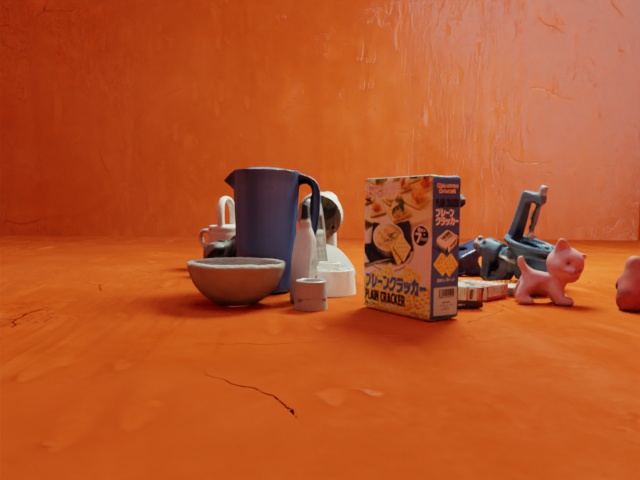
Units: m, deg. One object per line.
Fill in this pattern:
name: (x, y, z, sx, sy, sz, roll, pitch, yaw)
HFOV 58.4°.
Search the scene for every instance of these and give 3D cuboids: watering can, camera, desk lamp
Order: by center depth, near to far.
camera: (-0.190, 0.038, 1.349, 0.143, 0.101, 0.136, -1, 4, -29)
watering can: (-0.237, -0.018, 1.511, 0.173, 0.194, 0.101, 0, 3, -5)
desk lamp: (0.011, -0.028, 1.567, 0.117, 0.213, 0.203, 1, 3, 9)

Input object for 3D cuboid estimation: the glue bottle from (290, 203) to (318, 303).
glue bottle: (-0.027, 0.022, 1.009, 0.037, 0.173, 0.078, 2, 3, 14)

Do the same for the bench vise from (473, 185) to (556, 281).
bench vise: (0.425, -0.008, 1.247, 0.206, 0.220, 0.122, 3, 4, 31)

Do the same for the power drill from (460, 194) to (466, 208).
power drill: (0.304, -0.022, 1.590, 0.076, 0.208, 0.228, -2, 4, -42)

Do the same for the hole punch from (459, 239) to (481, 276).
hole punch: (0.372, 0.044, 1.467, 0.101, 0.091, 0.108, 0, 3, -14)

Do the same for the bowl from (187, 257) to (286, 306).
bowl: (-0.141, 0.072, 0.971, 0.167, 0.075, 0.167, 1, 3, 0)

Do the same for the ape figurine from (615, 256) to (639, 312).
ape figurine: (0.533, 0.073, 0.964, 0.076, 0.092, 0.077, 0, 3, -21)

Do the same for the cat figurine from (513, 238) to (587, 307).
cat figurine: (0.413, 0.055, 1.021, 0.127, 0.118, 0.067, 1, 3, 8)

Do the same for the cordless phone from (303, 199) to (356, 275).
cordless phone: (0.011, 0.004, 1.236, 0.093, 0.185, 0.148, 3, 4, 33)
